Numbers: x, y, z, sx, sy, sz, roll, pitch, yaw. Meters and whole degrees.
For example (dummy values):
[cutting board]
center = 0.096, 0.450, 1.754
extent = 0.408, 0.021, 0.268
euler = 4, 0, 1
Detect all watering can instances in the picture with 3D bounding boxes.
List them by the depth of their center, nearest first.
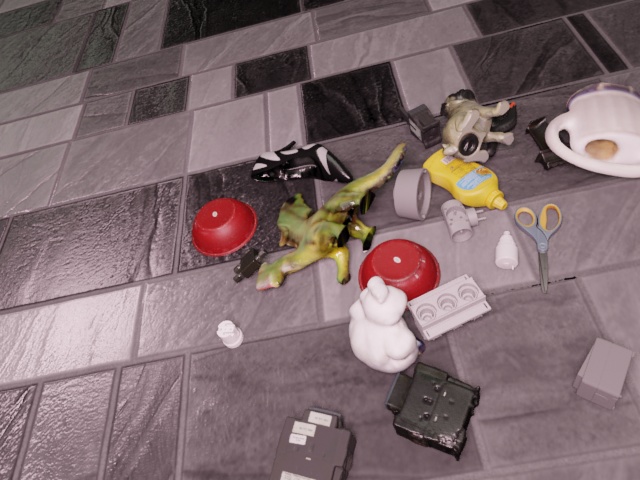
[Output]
[watering can]
center = 0.632, -0.209, 1.040
extent = 0.348, 0.101, 0.229
euler = 10, 56, 7

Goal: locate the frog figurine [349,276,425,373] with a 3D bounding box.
[frog figurine]
center = 0.103, 0.145, 0.867
extent = 0.123, 0.156, 0.140
euler = -33, 51, -9

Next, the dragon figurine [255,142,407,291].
[dragon figurine]
center = 0.003, -0.054, 1.081
extent = 0.244, 0.120, 0.416
euler = 16, 64, 38
